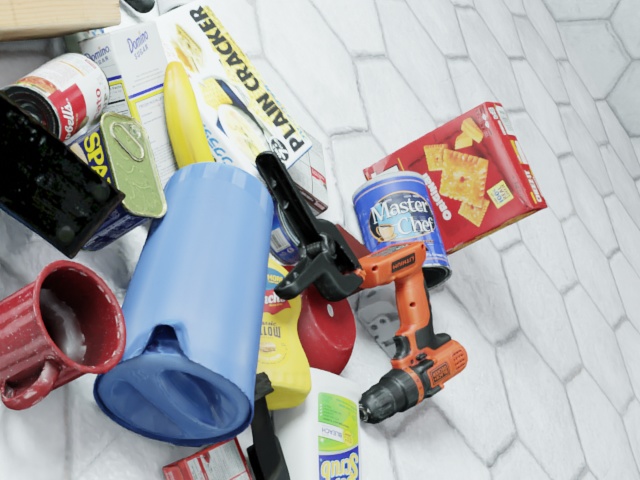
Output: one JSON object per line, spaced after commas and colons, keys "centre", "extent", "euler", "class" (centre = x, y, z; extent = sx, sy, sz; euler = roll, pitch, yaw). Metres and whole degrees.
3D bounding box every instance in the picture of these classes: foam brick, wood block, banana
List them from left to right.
{"centre": [-0.276, -0.225, 0.944], "extent": [0.205, 0.090, 0.091], "euler": [-27, 110, -63], "class": "wood block"}
{"centre": [-0.120, -0.078, 1.063], "extent": [0.069, 0.037, 0.198], "euler": [-88, 160, -65], "class": "banana"}
{"centre": [0.023, 0.027, 1.303], "extent": [0.078, 0.053, 0.051], "euler": [40, 35, -39], "class": "foam brick"}

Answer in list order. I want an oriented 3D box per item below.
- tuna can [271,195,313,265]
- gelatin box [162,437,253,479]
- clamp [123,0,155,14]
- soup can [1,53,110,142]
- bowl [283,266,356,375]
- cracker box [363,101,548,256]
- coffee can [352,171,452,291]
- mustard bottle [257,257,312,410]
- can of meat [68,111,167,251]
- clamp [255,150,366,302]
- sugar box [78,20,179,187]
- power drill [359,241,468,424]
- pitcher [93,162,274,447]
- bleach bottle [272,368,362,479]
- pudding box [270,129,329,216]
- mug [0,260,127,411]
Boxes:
{"centre": [-0.036, -0.016, 1.257], "extent": [0.086, 0.034, 0.086], "euler": [41, 35, -37], "class": "tuna can"}
{"centre": [-0.095, 0.222, 0.953], "extent": [0.089, 0.030, 0.073], "euler": [-12, 78, -62], "class": "gelatin box"}
{"centre": [-0.244, -0.305, 1.149], "extent": [0.171, 0.039, 0.120], "euler": [-11, 70, -58], "class": "clamp"}
{"centre": [-0.241, -0.123, 0.963], "extent": [0.068, 0.069, 0.102], "euler": [56, 28, -14], "class": "soup can"}
{"centre": [-0.008, 0.090, 1.192], "extent": [0.162, 0.055, 0.162], "euler": [40, 35, -36], "class": "bowl"}
{"centre": [0.185, -0.073, 1.492], "extent": [0.072, 0.214, 0.164], "euler": [-5, 70, -59], "class": "cracker box"}
{"centre": [0.108, -0.006, 1.422], "extent": [0.102, 0.103, 0.140], "euler": [19, 50, -53], "class": "coffee can"}
{"centre": [-0.065, 0.075, 1.084], "extent": [0.096, 0.058, 0.191], "euler": [5, 54, -18], "class": "mustard bottle"}
{"centre": [-0.194, -0.050, 0.959], "extent": [0.057, 0.084, 0.102], "euler": [8, 60, -54], "class": "can of meat"}
{"centre": [-0.007, 0.001, 1.140], "extent": [0.209, 0.036, 0.164], "euler": [27, 48, -61], "class": "clamp"}
{"centre": [-0.175, -0.122, 1.057], "extent": [0.093, 0.048, 0.176], "euler": [-41, 116, -63], "class": "sugar box"}
{"centre": [0.091, 0.107, 1.271], "extent": [0.184, 0.057, 0.187], "euler": [-25, 104, -42], "class": "power drill"}
{"centre": [-0.109, 0.056, 0.955], "extent": [0.144, 0.149, 0.242], "euler": [34, 43, -27], "class": "pitcher"}
{"centre": [0.006, 0.259, 1.061], "extent": [0.102, 0.068, 0.251], "euler": [27, 46, -43], "class": "bleach bottle"}
{"centre": [-0.032, -0.093, 1.328], "extent": [0.090, 0.039, 0.113], "euler": [34, 37, -43], "class": "pudding box"}
{"centre": [-0.212, 0.082, 0.817], "extent": [0.093, 0.082, 0.117], "euler": [44, 33, -32], "class": "mug"}
